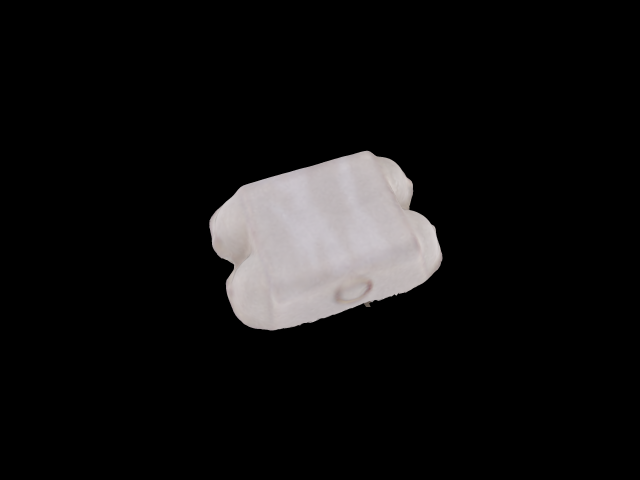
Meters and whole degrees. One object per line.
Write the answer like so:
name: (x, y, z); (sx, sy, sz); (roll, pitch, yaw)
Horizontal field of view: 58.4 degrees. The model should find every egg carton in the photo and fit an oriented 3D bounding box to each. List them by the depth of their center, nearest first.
egg carton: (0.004, 0.001, 0.400); (0.150, 0.069, 0.107); (-18, 61, -10)
